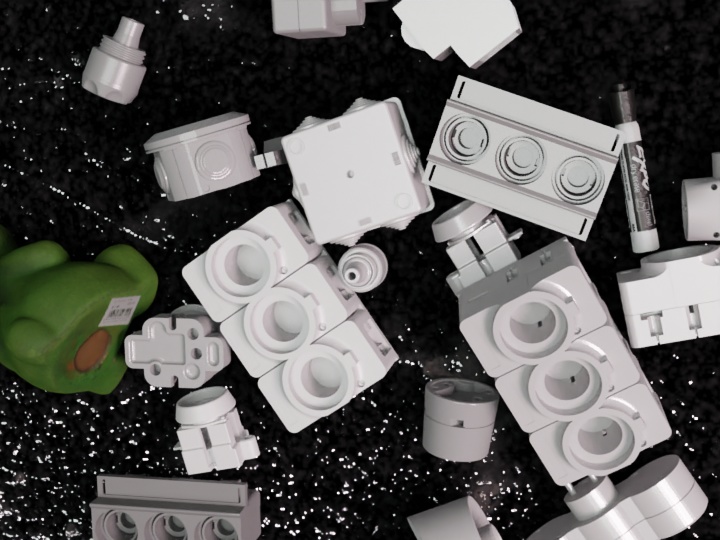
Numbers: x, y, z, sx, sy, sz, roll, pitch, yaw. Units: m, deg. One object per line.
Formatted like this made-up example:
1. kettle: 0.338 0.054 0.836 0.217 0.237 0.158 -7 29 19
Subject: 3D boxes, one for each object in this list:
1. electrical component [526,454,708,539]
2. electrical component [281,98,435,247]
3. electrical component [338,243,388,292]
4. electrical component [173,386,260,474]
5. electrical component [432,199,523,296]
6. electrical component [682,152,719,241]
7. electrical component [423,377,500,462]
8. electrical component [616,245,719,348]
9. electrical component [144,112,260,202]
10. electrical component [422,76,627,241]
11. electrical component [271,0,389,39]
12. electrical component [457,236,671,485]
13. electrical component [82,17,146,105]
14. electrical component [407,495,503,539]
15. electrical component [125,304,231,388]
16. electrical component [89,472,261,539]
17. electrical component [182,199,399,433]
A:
1. electrical component: 0.176 0.174 0.791 0.138 0.052 0.073 -35 91 14
2. electrical component: -0.002 -0.072 0.791 0.100 0.048 0.099 -18 94 15
3. electrical component: 0.000 0.000 0.796 0.035 0.061 0.035 2 99 11
4. electrical component: -0.117 0.125 0.848 0.066 0.048 0.055 -11 104 13
5. electrical component: 0.084 -0.020 0.784 0.066 0.048 0.055 -30 99 14
6. electrical component: 0.263 -0.062 0.742 0.077 0.043 0.079 -4 98 12
7. electrical component: 0.074 0.112 0.802 0.055 0.055 0.047 8 104 10
8. electrical component: 0.230 0.015 0.757 0.089 0.050 0.055 -11 97 13
9. electrical component: -0.116 -0.085 0.798 0.080 0.080 0.051 -14 100 13
10. electrical component: 0.115 -0.080 0.759 0.121 0.063 0.078 21 102 8
11. electrical component: -0.018 -0.193 0.767 0.077 0.066 0.047 -1 98 12
12. electrical component: 0.143 0.067 0.757 0.089 0.061 0.150 -28 108 14
13. electrical component: -0.183 -0.160 0.818 0.043 0.043 0.062 24 101 7
14. electrical component: 0.077 0.219 0.798 0.064 0.099 0.099 -28 92 8
15. electrical component: -0.134 0.058 0.834 0.078 0.057 0.058 1 99 11
16. electrical component: -0.144 0.199 0.855 0.121 0.063 0.078 1 99 11
17. electrical component: -0.052 0.035 0.812 0.089 0.062 0.150 -34 91 14
